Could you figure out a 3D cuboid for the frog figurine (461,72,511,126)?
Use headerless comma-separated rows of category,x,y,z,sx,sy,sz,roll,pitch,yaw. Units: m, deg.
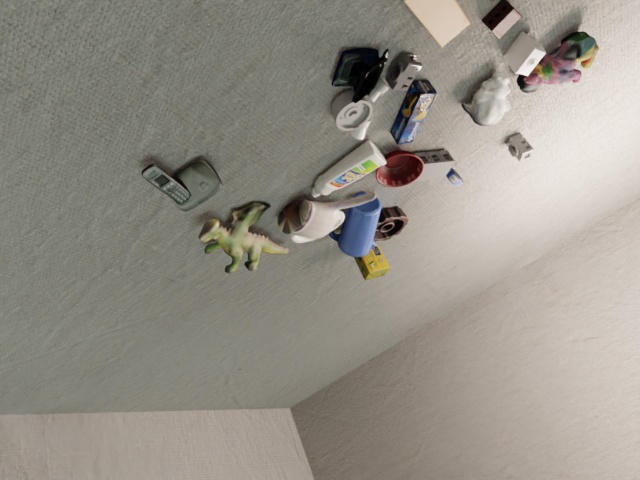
frog figurine,0.533,-0.429,1.580,0.137,0.125,0.156,16,146,-23

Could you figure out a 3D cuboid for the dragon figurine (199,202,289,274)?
dragon figurine,-0.227,-0.020,1.689,0.412,0.124,0.238,-9,139,-43

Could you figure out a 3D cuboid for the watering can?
watering can,0.005,-0.087,1.725,0.343,0.106,0.223,-35,150,32
